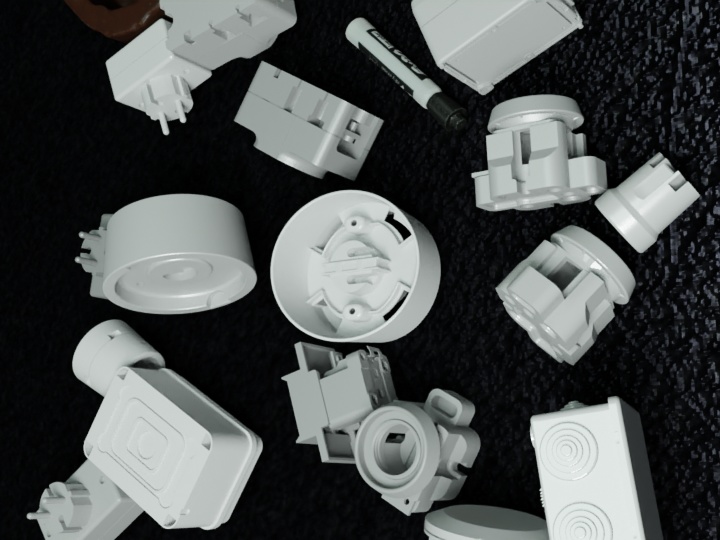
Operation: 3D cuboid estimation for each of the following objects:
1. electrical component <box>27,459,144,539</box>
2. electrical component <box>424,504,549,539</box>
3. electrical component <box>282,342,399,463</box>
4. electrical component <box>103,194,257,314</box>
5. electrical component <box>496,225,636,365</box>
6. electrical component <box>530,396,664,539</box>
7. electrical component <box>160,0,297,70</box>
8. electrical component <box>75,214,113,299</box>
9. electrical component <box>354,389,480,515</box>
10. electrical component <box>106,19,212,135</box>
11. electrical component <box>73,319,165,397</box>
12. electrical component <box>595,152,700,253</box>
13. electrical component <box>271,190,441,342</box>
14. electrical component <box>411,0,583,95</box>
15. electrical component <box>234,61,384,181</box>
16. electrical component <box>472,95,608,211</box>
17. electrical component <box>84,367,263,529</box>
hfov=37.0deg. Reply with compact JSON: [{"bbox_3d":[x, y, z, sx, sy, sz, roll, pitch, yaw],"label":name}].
[{"bbox_3d":[-0.214,0.178,0.807,0.083,0.076,0.047,-45,60,19],"label":"electrical component"},{"bbox_3d":[0.075,0.166,0.612,0.080,0.080,0.051,6,90,35],"label":"electrical component"},{"bbox_3d":[-0.010,0.083,0.708,0.064,0.042,0.081,-25,68,25],"label":"electrical component"},{"bbox_3d":[-0.131,-0.016,0.772,0.108,0.108,0.060,-22,64,29],"label":"electrical component"},{"bbox_3d":[0.120,0.012,0.617,0.057,0.078,0.058,-46,57,-6],"label":"electrical component"},{"bbox_3d":[0.128,0.118,0.574,0.048,0.100,0.099,-12,73,18],"label":"electrical component"},{"bbox_3d":[-0.097,-0.195,0.812,0.089,0.056,0.050,-21,70,30],"label":"electrical component"},{"bbox_3d":[-0.187,-0.011,0.825,0.047,0.077,0.065,3,82,34],"label":"electrical component"},{"bbox_3d":[0.033,0.111,0.663,0.058,0.057,0.078,28,97,35],"label":"electrical component"},{"bbox_3d":[-0.154,-0.143,0.846,0.066,0.047,0.076,-30,66,26],"label":"electrical component"},{"bbox_3d":[-0.182,0.073,0.820,0.047,0.055,0.055,32,99,30],"label":"electrical component"},{"bbox_3d":[0.165,-0.039,0.615,0.046,0.040,0.040,-43,60,13],"label":"electrical component"},{"bbox_3d":[0.000,0.000,0.703,0.099,0.064,0.099,-8,75,33],"label":"electrical component"},{"bbox_3d":[0.090,-0.167,0.676,0.096,0.062,0.061,-33,64,25],"label":"electrical component"},{"bbox_3d":[-0.039,-0.101,0.757,0.089,0.050,0.055,31,99,34],"label":"electrical component"},{"bbox_3d":[0.107,-0.071,0.649,0.078,0.058,0.057,-8,79,33],"label":"electrical component"},{"bbox_3d":[-0.134,0.127,0.774,0.113,0.057,0.078,31,99,34],"label":"electrical component"}]
